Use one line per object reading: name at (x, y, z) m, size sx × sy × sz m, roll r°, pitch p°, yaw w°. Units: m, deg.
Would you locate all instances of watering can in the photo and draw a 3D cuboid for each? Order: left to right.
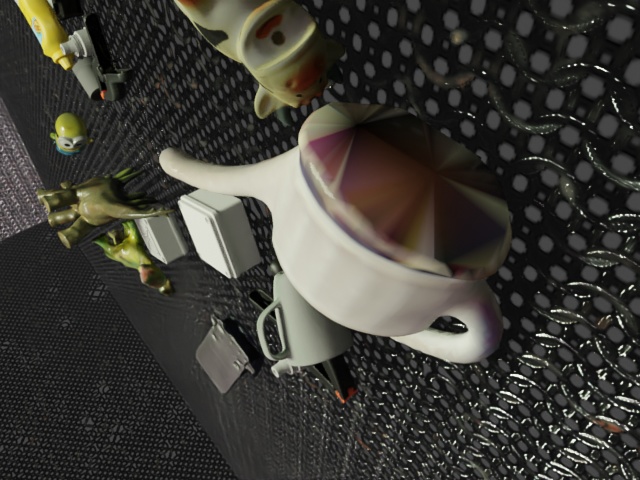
watering can at (0.001, -0.021, 0.409) m, size 0.349 × 0.106 × 0.220 m, roll 34°, pitch 150°, yaw 7°

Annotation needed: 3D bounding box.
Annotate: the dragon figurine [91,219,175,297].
dragon figurine at (-0.479, 0.061, 1.367) m, size 0.241 × 0.123 × 0.410 m, roll 56°, pitch 163°, yaw -13°
